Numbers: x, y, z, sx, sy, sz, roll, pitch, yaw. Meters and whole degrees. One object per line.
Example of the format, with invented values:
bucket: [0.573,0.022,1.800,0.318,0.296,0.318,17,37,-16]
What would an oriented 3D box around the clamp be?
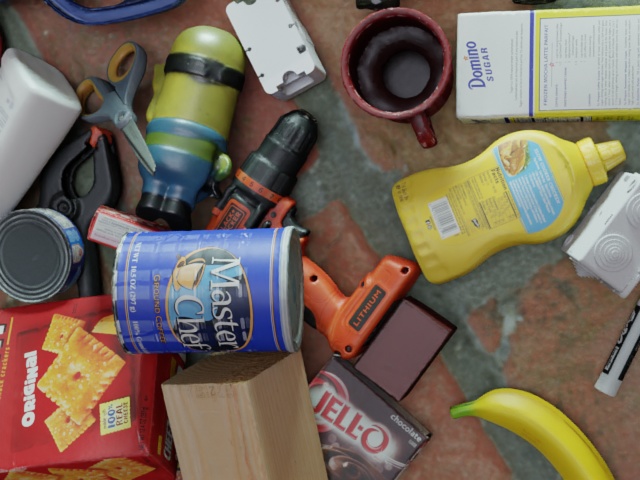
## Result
clamp: [-0.229,-0.020,1.009,0.120,0.039,0.171,33,101,3]

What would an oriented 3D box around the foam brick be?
foam brick: [0.074,0.093,0.927,0.051,0.053,0.078,37,97,11]

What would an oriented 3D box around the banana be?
banana: [0.204,0.191,0.905,0.198,0.037,0.070,45,117,11]

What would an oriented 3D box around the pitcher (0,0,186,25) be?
pitcher: [-0.229,-0.284,0.972,0.243,0.145,0.149,-13,56,16]

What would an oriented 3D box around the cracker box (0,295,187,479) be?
cracker box: [-0.231,0.136,0.954,0.214,0.072,0.164,-8,56,13]

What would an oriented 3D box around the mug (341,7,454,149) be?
mug: [0.075,-0.134,0.915,0.093,0.081,0.117,-24,84,12]

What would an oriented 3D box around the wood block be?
wood block: [-0.054,0.203,0.905,0.090,0.090,0.206,-6,102,31]

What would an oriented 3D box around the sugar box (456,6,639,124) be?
sugar box: [0.205,-0.147,0.905,0.176,0.048,0.093,1,89,17]

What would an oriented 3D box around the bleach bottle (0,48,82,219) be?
bleach bottle: [-0.323,-0.052,1.013,0.251,0.068,0.103,-54,42,14]

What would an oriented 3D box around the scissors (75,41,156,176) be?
scissors: [-0.164,-0.124,0.947,0.096,0.016,0.202,-56,40,-3]

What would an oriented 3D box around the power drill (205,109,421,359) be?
power drill: [-0.006,0.001,0.947,0.188,0.057,0.184,36,100,14]

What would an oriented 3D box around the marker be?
marker: [0.266,0.075,0.899,0.020,0.020,0.121,27,95,12]

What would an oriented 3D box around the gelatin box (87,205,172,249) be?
gelatin box: [-0.161,-0.003,0.960,0.089,0.073,0.030,19,93,-10]

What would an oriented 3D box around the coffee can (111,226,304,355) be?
coffee can: [-0.088,0.042,0.875,0.140,0.102,0.103,-2,89,6]

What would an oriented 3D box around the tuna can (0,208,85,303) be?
tuna can: [-0.261,0.013,0.983,0.086,0.033,0.086,2,97,13]

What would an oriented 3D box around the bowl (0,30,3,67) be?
bowl: [-0.389,-0.182,1.016,0.161,0.055,0.162,9,69,-25]

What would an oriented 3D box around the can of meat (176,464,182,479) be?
can of meat: [-0.128,0.215,0.971,0.102,0.057,0.084,-9,89,13]

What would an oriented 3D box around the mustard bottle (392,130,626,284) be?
mustard bottle: [0.165,-0.039,0.904,0.192,0.058,0.096,-23,79,12]

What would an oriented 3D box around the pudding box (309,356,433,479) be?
pudding box: [0.029,0.170,0.943,0.113,0.039,0.090,39,98,12]
